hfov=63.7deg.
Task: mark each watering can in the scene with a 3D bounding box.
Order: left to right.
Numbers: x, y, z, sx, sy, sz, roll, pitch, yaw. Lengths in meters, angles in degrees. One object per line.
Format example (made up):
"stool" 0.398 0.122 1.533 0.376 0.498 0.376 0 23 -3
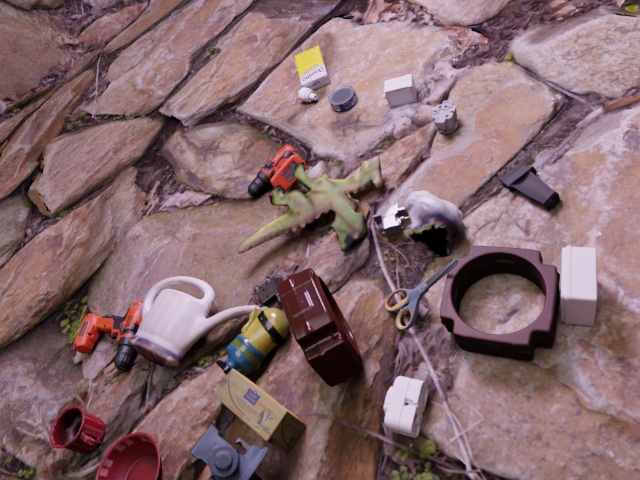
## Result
"watering can" -0.319 0.200 1.235 0.349 0.102 0.228 11 62 32

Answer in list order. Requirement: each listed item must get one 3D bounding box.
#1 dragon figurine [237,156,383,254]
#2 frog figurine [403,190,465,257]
"dragon figurine" 0.004 -0.065 1.287 0.245 0.120 0.414 32 75 32
"frog figurine" 0.253 -0.063 1.148 0.137 0.120 0.163 14 47 -2
